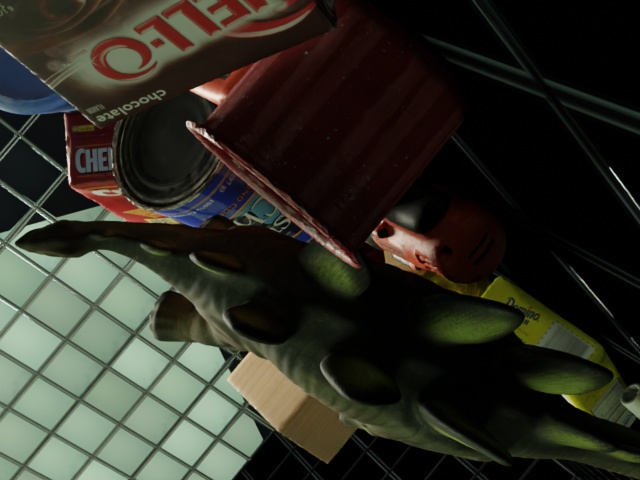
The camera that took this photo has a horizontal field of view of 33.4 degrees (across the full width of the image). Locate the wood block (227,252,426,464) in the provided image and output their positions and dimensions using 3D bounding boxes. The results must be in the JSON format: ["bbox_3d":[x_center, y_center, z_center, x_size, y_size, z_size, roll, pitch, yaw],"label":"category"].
[{"bbox_3d":[0.027,0.086,0.971,0.090,0.206,0.090,37,176,43],"label":"wood block"}]

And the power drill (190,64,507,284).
[{"bbox_3d":[0.004,-0.055,0.622,0.187,0.057,0.185,38,174,-29],"label":"power drill"}]

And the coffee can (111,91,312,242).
[{"bbox_3d":[-0.058,-0.051,0.735,0.103,0.103,0.140,38,-171,36],"label":"coffee can"}]

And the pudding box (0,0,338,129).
[{"bbox_3d":[-0.063,-0.094,0.390,0.090,0.114,0.039,44,-145,-51],"label":"pudding box"}]

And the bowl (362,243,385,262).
[{"bbox_3d":[-0.006,0.001,0.851,0.162,0.055,0.162,22,-146,-17],"label":"bowl"}]

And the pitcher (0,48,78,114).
[{"bbox_3d":[-0.230,-0.159,0.845,0.145,0.149,0.243,38,-177,-12],"label":"pitcher"}]

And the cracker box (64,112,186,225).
[{"bbox_3d":[-0.116,-0.064,0.950,0.213,0.164,0.072,58,-154,-82],"label":"cracker box"}]

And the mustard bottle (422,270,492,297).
[{"bbox_3d":[0.124,0.065,0.873,0.096,0.058,0.191,38,177,28],"label":"mustard bottle"}]

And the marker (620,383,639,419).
[{"bbox_3d":[0.259,0.144,0.757,0.121,0.020,0.020,41,177,-16],"label":"marker"}]

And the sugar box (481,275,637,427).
[{"bbox_3d":[0.176,0.092,0.783,0.093,0.048,0.176,38,180,32],"label":"sugar box"}]

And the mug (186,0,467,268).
[{"bbox_3d":[0.005,-0.048,0.453,0.093,0.081,0.117,40,177,-3],"label":"mug"}]
